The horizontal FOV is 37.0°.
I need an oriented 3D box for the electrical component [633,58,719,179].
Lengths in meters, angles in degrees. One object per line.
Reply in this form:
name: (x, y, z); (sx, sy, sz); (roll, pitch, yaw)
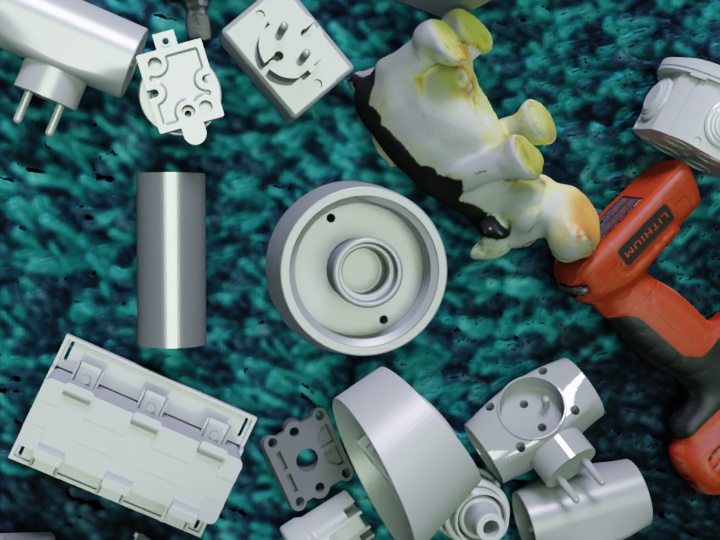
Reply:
electrical component: (0.213, -0.093, 0.661); (0.080, 0.080, 0.051); (27, 93, -10)

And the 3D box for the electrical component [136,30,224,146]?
electrical component: (-0.103, -0.103, 0.619); (0.048, 0.055, 0.066); (-17, 96, -8)

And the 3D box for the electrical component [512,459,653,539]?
electrical component: (0.143, 0.167, 0.679); (0.077, 0.044, 0.079); (-14, 95, -8)

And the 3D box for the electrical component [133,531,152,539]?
electrical component: (-0.122, 0.202, 0.611); (0.061, 0.096, 0.061); (37, 86, -10)

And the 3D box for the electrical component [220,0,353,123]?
electrical component: (-0.041, -0.126, 0.617); (0.047, 0.077, 0.065); (-41, 98, -5)

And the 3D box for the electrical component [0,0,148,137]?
electrical component: (-0.172, -0.116, 0.612); (0.077, 0.044, 0.079); (22, 89, -10)

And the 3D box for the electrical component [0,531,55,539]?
electrical component: (-0.220, 0.198, 0.618); (0.100, 0.048, 0.099); (1, 93, -10)

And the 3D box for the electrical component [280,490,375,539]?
electrical component: (-0.019, 0.161, 0.655); (0.046, 0.040, 0.040); (-32, 97, -12)

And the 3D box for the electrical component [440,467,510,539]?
electrical component: (0.071, 0.149, 0.657); (0.048, 0.062, 0.048); (-1, 93, -10)

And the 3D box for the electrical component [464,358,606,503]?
electrical component: (0.117, 0.106, 0.661); (0.077, 0.044, 0.079); (-33, 60, -7)

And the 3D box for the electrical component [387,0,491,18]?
electrical component: (0.060, -0.208, 0.614); (0.056, 0.109, 0.108); (17, 90, -13)

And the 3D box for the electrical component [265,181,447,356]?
electrical component: (0.000, 0.000, 0.639); (0.108, 0.060, 0.108); (0, 93, -9)

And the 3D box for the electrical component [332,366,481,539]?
electrical component: (0.022, 0.108, 0.631); (0.064, 0.099, 0.099); (-40, 98, -12)

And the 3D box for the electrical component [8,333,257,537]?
electrical component: (-0.131, 0.099, 0.621); (0.121, 0.063, 0.078); (25, 89, -10)
